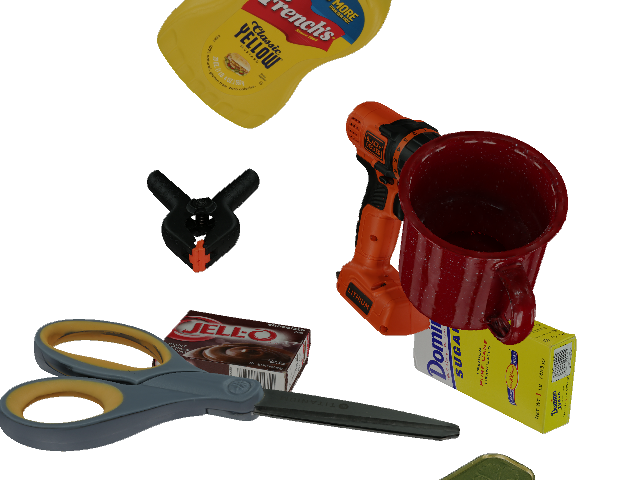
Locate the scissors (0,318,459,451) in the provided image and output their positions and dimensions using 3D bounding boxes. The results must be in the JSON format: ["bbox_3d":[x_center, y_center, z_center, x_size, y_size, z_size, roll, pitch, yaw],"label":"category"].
[{"bbox_3d":[-0.051,0.076,0.458,0.202,0.016,0.096,15,31,24],"label":"scissors"}]

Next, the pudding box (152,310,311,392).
[{"bbox_3d":[-0.072,0.097,0.888,0.113,0.039,0.090,10,21,10],"label":"pudding box"}]

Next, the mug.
[{"bbox_3d":[0.092,0.007,0.606,0.093,0.117,0.081,-15,-36,-13],"label":"mug"}]

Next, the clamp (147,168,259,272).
[{"bbox_3d":[-0.113,-0.028,1.106,0.120,0.039,0.171,-11,38,-7],"label":"clamp"}]

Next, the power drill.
[{"bbox_3d":[0.074,-0.014,0.945,0.057,0.188,0.185,-4,26,-25],"label":"power drill"}]

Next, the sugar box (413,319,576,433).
[{"bbox_3d":[0.166,0.111,1.049,0.048,0.093,0.176,-14,23,-39],"label":"sugar box"}]

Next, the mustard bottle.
[{"bbox_3d":[-0.012,-0.156,0.689,0.192,0.096,0.058,-32,24,33],"label":"mustard bottle"}]

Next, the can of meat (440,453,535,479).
[{"bbox_3d":[0.130,0.240,0.889,0.101,0.084,0.058,-21,28,-35],"label":"can of meat"}]
